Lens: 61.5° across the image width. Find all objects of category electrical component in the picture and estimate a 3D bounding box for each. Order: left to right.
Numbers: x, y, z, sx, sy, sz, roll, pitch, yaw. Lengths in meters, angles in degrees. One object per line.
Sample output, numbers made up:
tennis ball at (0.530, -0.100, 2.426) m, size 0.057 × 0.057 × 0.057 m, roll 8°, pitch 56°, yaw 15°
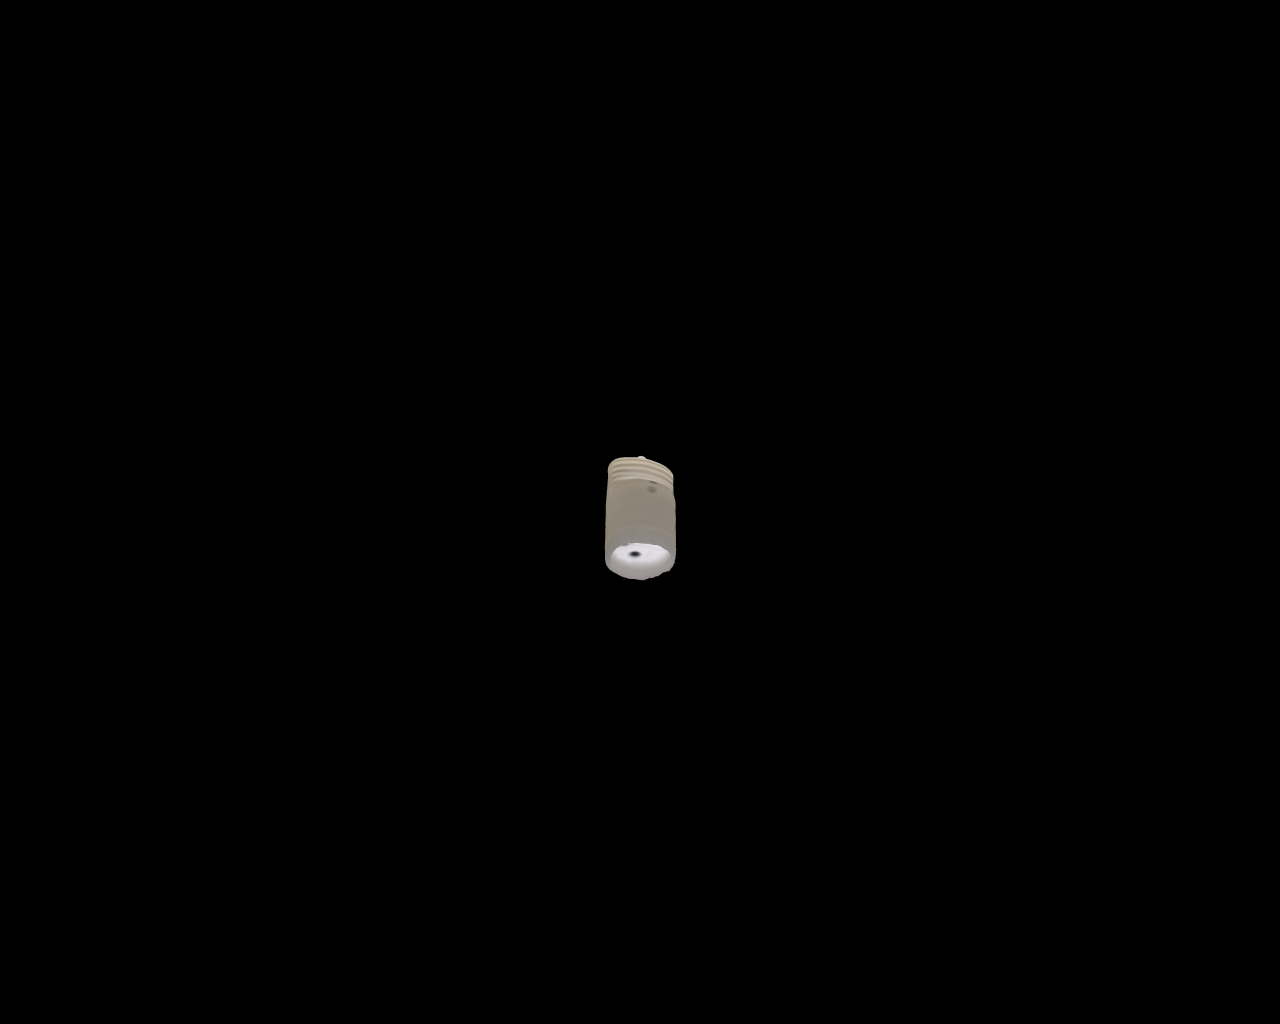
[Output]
electrical component at (0.001, -0.003, 0.650) m, size 0.043 × 0.081 × 0.043 m, roll 0°, pitch -36°, yaw 0°
